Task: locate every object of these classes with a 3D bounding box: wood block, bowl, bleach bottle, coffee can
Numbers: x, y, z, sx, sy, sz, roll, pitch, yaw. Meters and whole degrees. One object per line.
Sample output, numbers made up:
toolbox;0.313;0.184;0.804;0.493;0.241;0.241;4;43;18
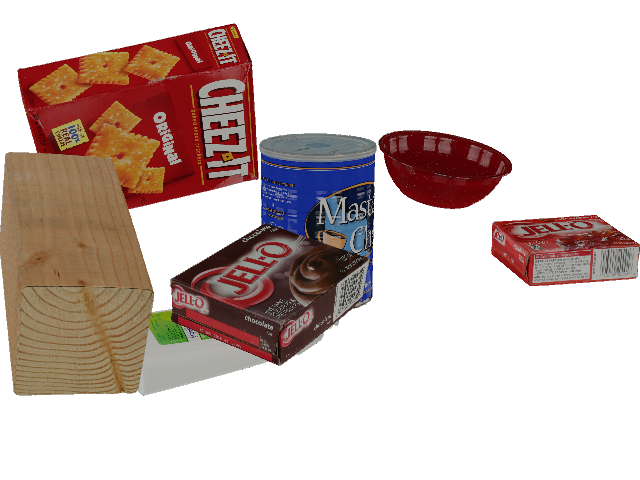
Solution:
wood block;-0.192;0.018;0.814;0.090;0.091;0.206;2;29;-21
bowl;0.144;-0.081;1.277;0.162;0.055;0.162;8;24;-4
bleach bottle;-0.100;0.106;1.227;0.250;0.068;0.103;-11;33;-23
coffee can;-0.003;-0.018;0.952;0.103;0.140;0.103;0;15;0

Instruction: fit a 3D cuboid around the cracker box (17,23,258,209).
cracker box;-0.172;-0.110;1.053;0.213;0.072;0.164;-13;-38;-11

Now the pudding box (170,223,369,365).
pudding box;-0.033;0.033;0.724;0.090;0.039;0.113;20;29;26

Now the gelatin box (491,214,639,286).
gelatin box;0.182;0.006;0.799;0.089;0.030;0.073;-3;19;-11
